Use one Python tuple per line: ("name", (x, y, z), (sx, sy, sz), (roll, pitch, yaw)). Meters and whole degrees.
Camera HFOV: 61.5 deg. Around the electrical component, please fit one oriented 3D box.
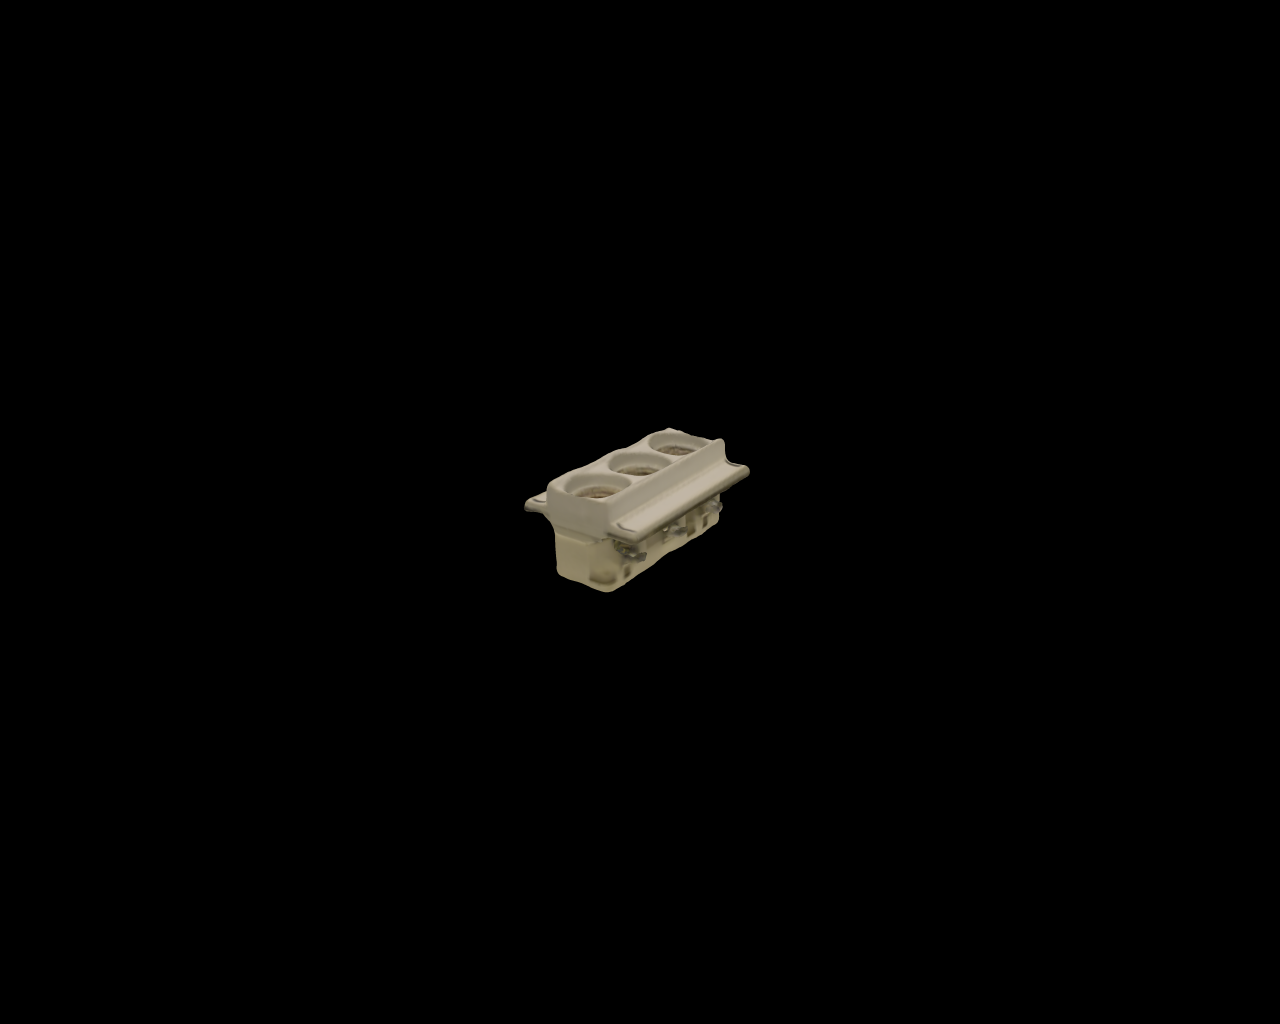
("electrical component", (0.001, -0.003, 0.650), (0.079, 0.063, 0.121), (17, 29, 32))
